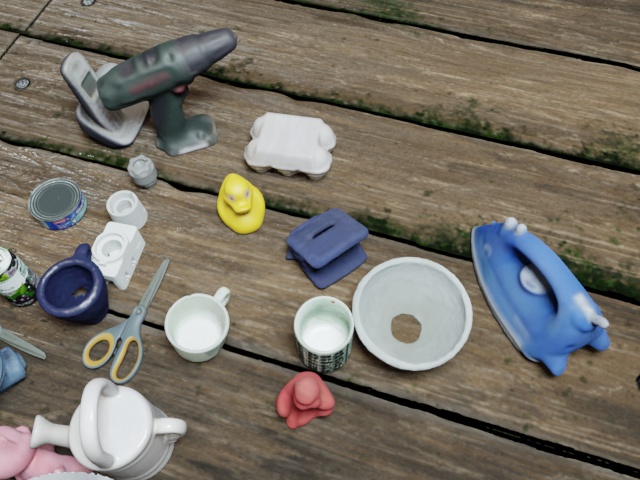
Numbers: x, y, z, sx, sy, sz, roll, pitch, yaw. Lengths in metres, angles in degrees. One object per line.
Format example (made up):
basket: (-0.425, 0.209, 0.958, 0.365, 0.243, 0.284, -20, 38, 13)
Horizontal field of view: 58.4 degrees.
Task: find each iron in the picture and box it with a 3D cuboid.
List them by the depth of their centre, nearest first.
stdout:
iron: (0.303, 0.050, 0.811, 0.119, 0.141, 0.258, -25, 63, -12)

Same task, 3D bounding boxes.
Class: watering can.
watering can: (-0.255, 0.231, 0.690, 0.173, 0.194, 0.100, -23, 63, -11)

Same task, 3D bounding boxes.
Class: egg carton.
egg carton: (-0.050, -0.159, 0.976, 0.150, 0.069, 0.107, 7, 61, 5)

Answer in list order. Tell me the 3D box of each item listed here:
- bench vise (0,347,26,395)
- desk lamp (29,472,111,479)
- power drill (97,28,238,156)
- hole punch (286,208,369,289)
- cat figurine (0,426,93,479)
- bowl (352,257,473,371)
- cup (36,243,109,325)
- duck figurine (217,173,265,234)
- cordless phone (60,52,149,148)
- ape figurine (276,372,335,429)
bench vise: (-0.492, 0.194, 0.701, 0.121, 0.220, 0.208, 26, 64, 15)
desk lamp: (-0.253, 0.366, 0.604, 0.118, 0.214, 0.203, -8, 61, -3)
power drill: (-0.234, -0.240, 0.945, 0.230, 0.208, 0.075, -18, 62, -9)
hole punch: (0.008, 0.003, 0.872, 0.109, 0.091, 0.101, -33, 65, -16)
cat figurine: (-0.365, 0.274, 0.712, 0.127, 0.118, 0.067, 18, 63, 11)
bowl: (0.127, 0.113, 0.817, 0.167, 0.075, 0.167, 0, 61, 1)
cup: (-0.346, 0.073, 0.838, 0.091, 0.095, 0.118, 2, 61, 2)
duck figurine: (-0.131, -0.072, 0.920, 0.077, 0.086, 0.104, -18, 62, -8)
cordless phone: (-0.366, -0.262, 0.974, 0.094, 0.185, 0.147, 8, 61, 6)
ape figurine: (-0.018, 0.207, 0.758, 0.077, 0.092, 0.076, 13, 62, 9)
